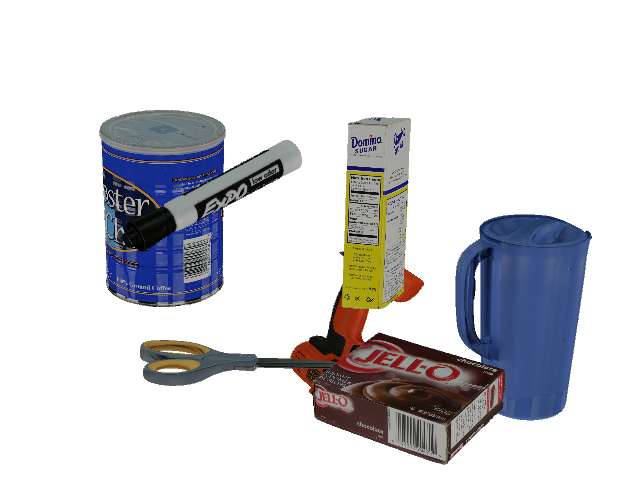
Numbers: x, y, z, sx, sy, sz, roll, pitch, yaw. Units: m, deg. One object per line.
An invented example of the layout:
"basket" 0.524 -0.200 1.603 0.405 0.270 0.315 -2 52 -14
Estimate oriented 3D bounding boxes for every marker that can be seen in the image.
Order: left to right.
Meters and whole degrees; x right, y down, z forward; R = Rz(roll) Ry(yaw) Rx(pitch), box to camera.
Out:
"marker" -0.061 -0.026 0.606 0.120 0.020 0.020 -31 17 -32

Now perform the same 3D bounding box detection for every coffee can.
"coffee can" -0.132 -0.029 0.902 0.103 0.140 0.103 2 23 -1

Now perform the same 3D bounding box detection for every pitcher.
"pitcher" 0.250 0.097 1.327 0.149 0.243 0.144 6 19 17

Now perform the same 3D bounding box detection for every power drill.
"power drill" 0.050 0.115 1.237 0.057 0.188 0.185 13 15 -41

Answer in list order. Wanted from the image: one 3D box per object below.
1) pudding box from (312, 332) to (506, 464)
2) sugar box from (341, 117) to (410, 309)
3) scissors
"pudding box" 0.064 0.111 0.775 0.114 0.039 0.089 16 29 32
"sugar box" 0.054 -0.028 1.026 0.048 0.176 0.093 3 10 18
"scissors" -0.084 0.124 1.035 0.202 0.016 0.096 7 17 10
